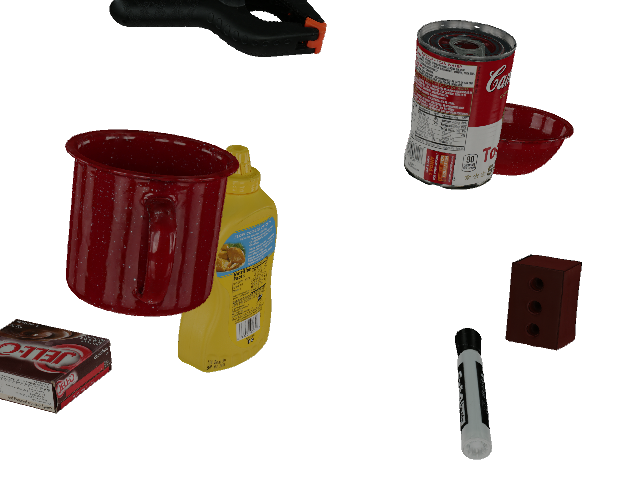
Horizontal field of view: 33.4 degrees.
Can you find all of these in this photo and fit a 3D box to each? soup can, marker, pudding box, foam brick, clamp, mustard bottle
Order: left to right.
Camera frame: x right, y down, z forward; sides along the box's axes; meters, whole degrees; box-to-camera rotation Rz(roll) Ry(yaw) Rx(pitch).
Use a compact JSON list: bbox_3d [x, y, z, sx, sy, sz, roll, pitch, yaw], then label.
[{"bbox_3d":[-0.267,0.116,0.997,0.114,0.039,0.089,7,22,22],"label":"pudding box"},{"bbox_3d":[-0.075,-0.204,0.877,0.171,0.120,0.039,16,-26,-5],"label":"clamp"},{"bbox_3d":[-0.077,0.011,0.911,0.058,0.192,0.096,22,29,31],"label":"mustard bottle"},{"bbox_3d":[0.096,-0.095,0.754,0.068,0.102,0.068,3,31,-2],"label":"soup can"},{"bbox_3d":[0.101,0.098,0.715,0.020,0.020,0.121,0,32,5],"label":"marker"},{"bbox_3d":[0.209,0.057,0.998,0.053,0.078,0.051,9,15,31],"label":"foam brick"}]

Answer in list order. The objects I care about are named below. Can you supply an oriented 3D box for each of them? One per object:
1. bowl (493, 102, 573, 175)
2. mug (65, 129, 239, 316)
[{"bbox_3d":[0.211,-0.117,1.251,0.162,0.055,0.162,5,23,-2],"label":"bowl"},{"bbox_3d":[-0.092,-0.006,0.575,0.093,0.081,0.117,3,19,-19],"label":"mug"}]
